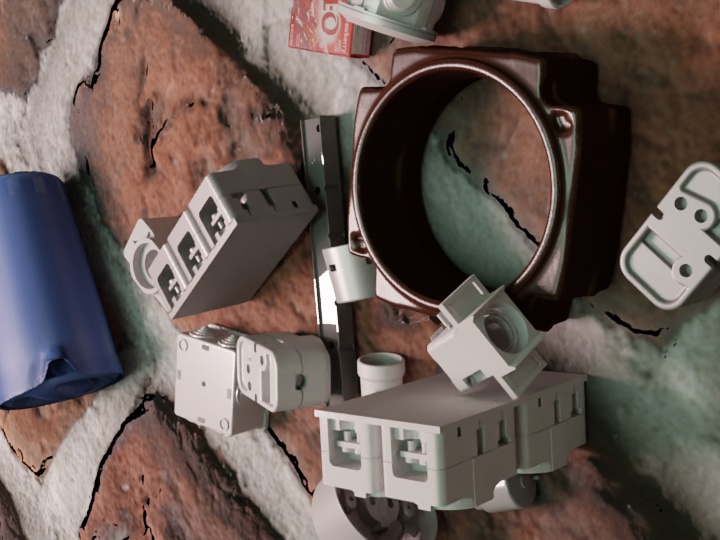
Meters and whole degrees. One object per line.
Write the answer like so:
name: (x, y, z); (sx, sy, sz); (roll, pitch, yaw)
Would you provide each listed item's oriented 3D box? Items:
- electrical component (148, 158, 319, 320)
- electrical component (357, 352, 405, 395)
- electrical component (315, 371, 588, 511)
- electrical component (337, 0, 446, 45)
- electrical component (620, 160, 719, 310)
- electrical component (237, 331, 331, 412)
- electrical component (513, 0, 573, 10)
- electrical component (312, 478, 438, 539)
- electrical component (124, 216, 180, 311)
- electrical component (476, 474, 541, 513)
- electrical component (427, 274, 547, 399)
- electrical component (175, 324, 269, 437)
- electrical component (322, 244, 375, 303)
electrical component: (-0.118, -0.028, 0.961); (0.061, 0.089, 0.150); (60, 136, 19)
electrical component: (0.018, 0.097, 0.908); (0.040, 0.040, 0.046); (9, 107, 40)
electrical component: (0.071, 0.116, 0.767); (0.105, 0.186, 0.060); (1, 96, 41)
electrical component: (0.027, -0.209, 0.834); (0.080, 0.080, 0.051); (29, 108, 35)
electrical component: (0.224, -0.024, 0.701); (0.053, 0.059, 0.095); (48, 123, 25)
electrical component: (-0.065, 0.088, 0.953); (0.095, 0.059, 0.053); (16, 108, 62)
electrical component: (0.128, -0.210, 0.773); (0.046, 0.040, 0.040); (21, 109, 44)
electrical component: (0.011, 0.198, 0.889); (0.064, 0.099, 0.099); (-42, 69, 43)
electrical component: (-0.188, -0.006, 1.059); (0.089, 0.056, 0.050); (47, 123, 26)
electrical component: (0.102, 0.170, 0.845); (0.078, 0.040, 0.040); (-20, 83, 40)
electrical component: (0.084, 0.050, 0.740); (0.081, 0.042, 0.064); (51, 141, 1)
electrical component: (-0.133, 0.105, 1.032); (0.100, 0.048, 0.099); (13, 104, 39)
electrical component: (0.000, 0.000, 0.901); (0.055, 0.055, 0.047); (-11, 92, 41)
